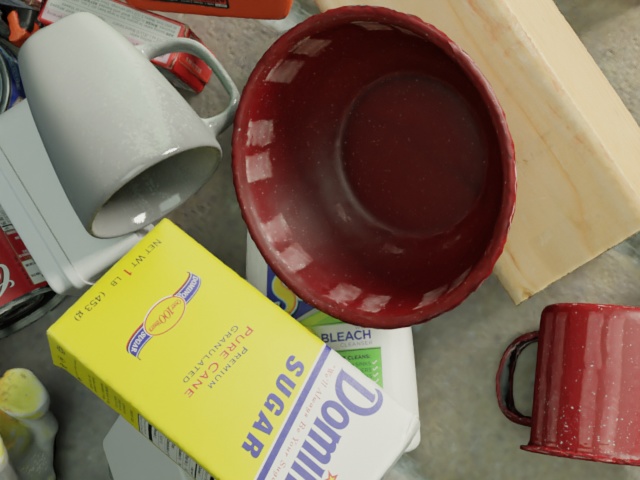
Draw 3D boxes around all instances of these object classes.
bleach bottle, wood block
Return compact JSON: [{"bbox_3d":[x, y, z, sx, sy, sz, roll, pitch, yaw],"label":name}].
[{"bbox_3d":[-0.004,0.001,0.624,0.102,0.068,0.251,-8,83,7],"label":"bleach bottle"},{"bbox_3d":[0.097,-0.080,0.588,0.090,0.090,0.206,-36,82,29],"label":"wood block"}]

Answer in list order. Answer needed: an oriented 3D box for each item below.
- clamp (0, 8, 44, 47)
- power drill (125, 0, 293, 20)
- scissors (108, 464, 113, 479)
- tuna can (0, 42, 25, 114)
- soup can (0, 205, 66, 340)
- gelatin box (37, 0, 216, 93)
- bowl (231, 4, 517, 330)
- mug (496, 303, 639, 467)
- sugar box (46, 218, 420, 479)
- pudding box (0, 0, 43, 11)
[{"bbox_3d":[-0.210,-0.206,0.676,0.120,0.039,0.171,-33,86,10],"label":"clamp"},{"bbox_3d":[-0.037,-0.214,0.612,0.184,0.057,0.187,5,60,9],"label":"power drill"},{"bbox_3d":[-0.085,0.232,0.628,0.202,0.016,0.096,40,100,24],"label":"scissors"},{"bbox_3d":[-0.228,-0.091,0.673,0.086,0.033,0.086,0,87,8],"label":"tuna can"},{"bbox_3d":[-0.207,0.004,0.647,0.068,0.068,0.102,-32,82,5],"label":"soup can"},{"bbox_3d":[-0.113,-0.121,0.639,0.089,0.073,0.030,20,89,8],"label":"gelatin box"},{"bbox_3d":[0.034,-0.039,0.546,0.162,0.055,0.162,10,108,31],"label":"bowl"},{"bbox_3d":[0.150,0.079,0.591,0.117,0.093,0.081,-1,79,44],"label":"mug"},{"bbox_3d":[-0.044,0.077,0.550,0.176,0.048,0.093,36,64,14],"label":"sugar box"},{"bbox_3d":[-0.195,-0.187,0.617,0.114,0.039,0.090,19,86,28],"label":"pudding box"}]
